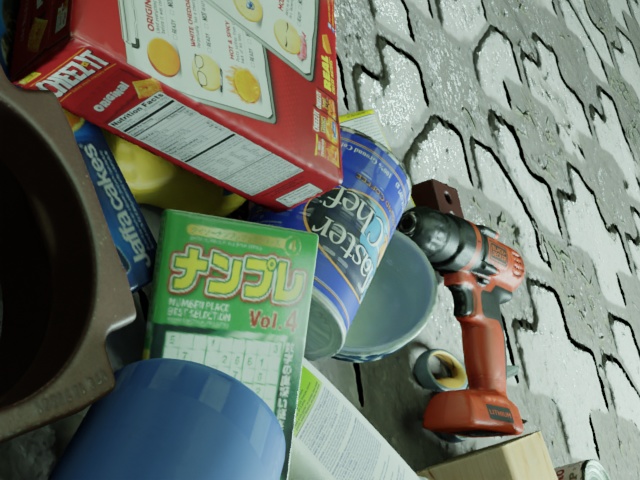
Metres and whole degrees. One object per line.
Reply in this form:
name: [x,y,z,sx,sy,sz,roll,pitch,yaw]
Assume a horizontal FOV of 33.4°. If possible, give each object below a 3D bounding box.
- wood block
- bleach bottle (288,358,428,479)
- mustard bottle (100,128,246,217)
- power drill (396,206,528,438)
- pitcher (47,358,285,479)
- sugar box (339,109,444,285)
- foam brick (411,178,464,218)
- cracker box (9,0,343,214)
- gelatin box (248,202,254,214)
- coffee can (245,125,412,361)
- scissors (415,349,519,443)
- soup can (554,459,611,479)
wood block: [0.164,0.274,0.880,0.090,0.091,0.206,0,69,-57]
bleach bottle: [-0.019,0.124,0.738,0.250,0.068,0.102,53,30,-16]
mustard bottle: [-0.097,-0.062,0.752,0.191,0.058,0.096,12,57,-54]
power drill: [0.125,0.073,0.928,0.184,0.057,0.187,21,65,-48]
pitcher: [-0.096,0.184,0.510,0.145,0.149,0.242,37,42,-15]
sugar box: [0.048,-0.027,0.959,0.093,0.048,0.176,-24,93,-59]
foam brick: [0.108,-0.012,1.033,0.052,0.051,0.078,17,55,-51]
cracker box: [-0.082,-0.131,0.676,0.213,0.072,0.164,26,51,-40]
gelatin box: [-0.020,-0.033,0.874,0.089,0.030,0.073,31,45,-39]
coffee can: [-0.005,0.001,0.769,0.102,0.103,0.140,47,52,-27]
scissors: [0.152,0.152,1.021,0.201,0.016,0.096,21,54,-49]
soup can: [0.207,0.241,0.958,0.068,0.102,0.068,34,44,-41]
